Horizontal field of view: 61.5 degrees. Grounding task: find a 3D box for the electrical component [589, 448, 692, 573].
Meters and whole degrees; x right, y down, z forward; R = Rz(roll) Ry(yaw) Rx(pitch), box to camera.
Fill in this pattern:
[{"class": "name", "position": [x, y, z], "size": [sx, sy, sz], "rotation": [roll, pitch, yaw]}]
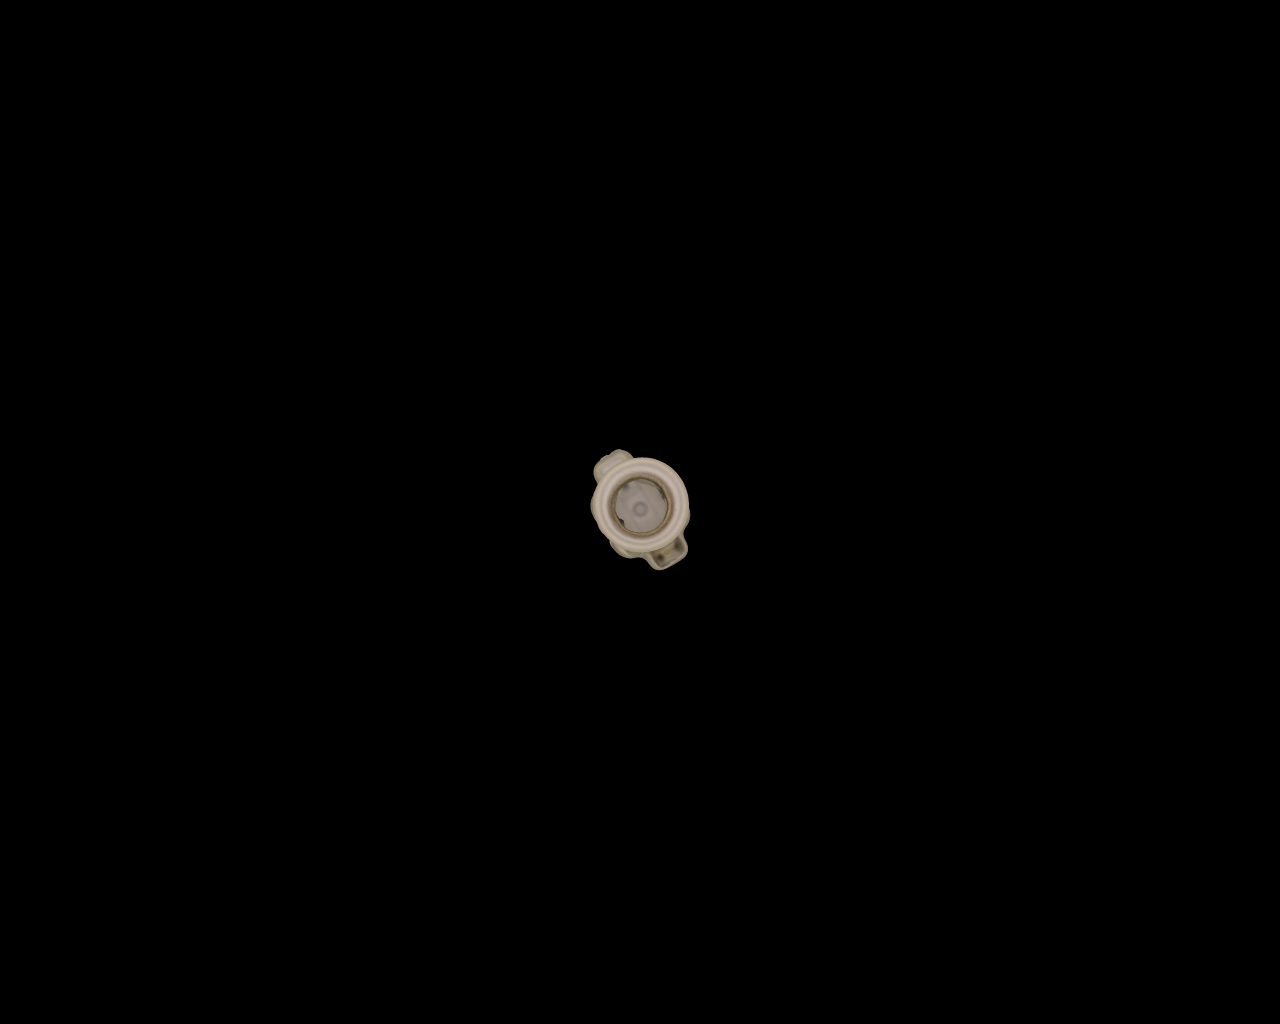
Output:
[{"class": "electrical component", "position": [0.001, -0.003, 0.650], "size": [0.058, 0.078, 0.057], "rotation": [-32, -4, -2]}]
